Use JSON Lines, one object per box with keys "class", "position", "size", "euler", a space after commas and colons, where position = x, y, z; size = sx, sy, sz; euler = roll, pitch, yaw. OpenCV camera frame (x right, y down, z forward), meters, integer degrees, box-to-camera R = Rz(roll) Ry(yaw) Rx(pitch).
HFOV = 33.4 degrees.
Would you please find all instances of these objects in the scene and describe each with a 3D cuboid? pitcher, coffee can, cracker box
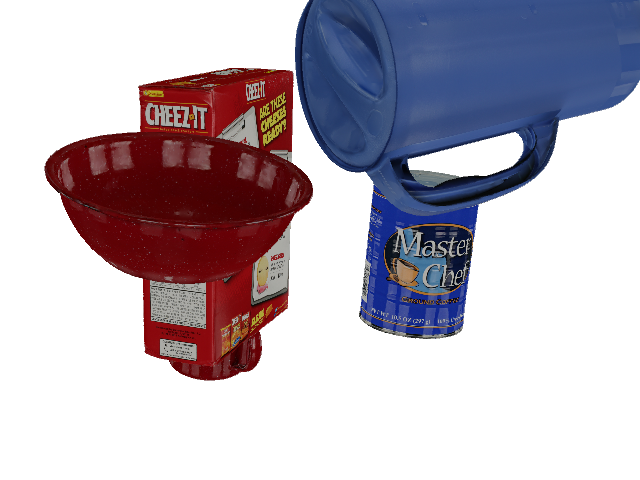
{"class": "pitcher", "position": [0.116, -0.122, 0.765], "size": [0.242, 0.149, 0.145], "euler": [-12, 34, -27]}
{"class": "coffee can", "position": [0.094, 0.011, 1.022], "size": [0.103, 0.140, 0.103], "euler": [5, 15, -2]}
{"class": "cracker box", "position": [-0.082, -0.026, 0.865], "size": [0.072, 0.214, 0.164], "euler": [6, 15, 18]}

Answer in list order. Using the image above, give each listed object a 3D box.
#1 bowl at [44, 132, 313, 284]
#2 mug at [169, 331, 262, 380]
{"class": "bowl", "position": [-0.088, -0.017, 0.656], "size": [0.162, 0.055, 0.162], "euler": [7, 22, -3]}
{"class": "mug", "position": [-0.097, 0.085, 1.023], "size": [0.117, 0.081, 0.093], "euler": [26, 32, 37]}
